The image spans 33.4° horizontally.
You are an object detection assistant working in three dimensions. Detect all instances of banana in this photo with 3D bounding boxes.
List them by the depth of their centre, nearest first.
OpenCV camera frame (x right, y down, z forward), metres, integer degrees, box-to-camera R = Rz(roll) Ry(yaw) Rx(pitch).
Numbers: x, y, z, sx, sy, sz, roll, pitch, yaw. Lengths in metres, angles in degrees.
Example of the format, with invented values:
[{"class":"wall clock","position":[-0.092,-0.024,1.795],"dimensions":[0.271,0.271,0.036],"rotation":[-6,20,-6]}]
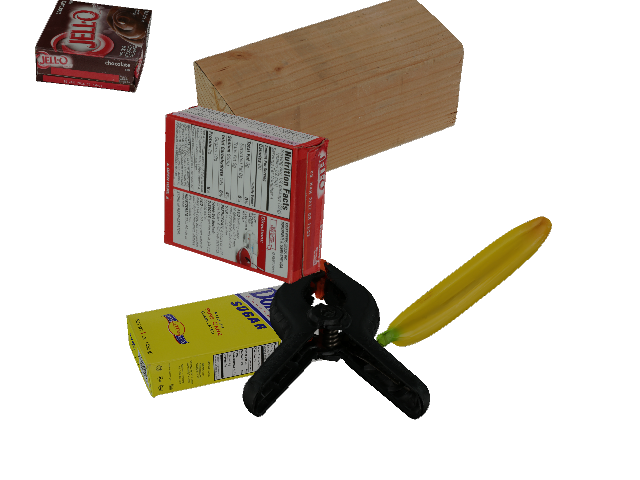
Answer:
[{"class":"banana","position":[0.137,0.046,1.015],"dimensions":[0.198,0.037,0.069],"rotation":[-37,-1,-3]}]

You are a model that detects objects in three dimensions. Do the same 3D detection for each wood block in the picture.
[{"class":"wood block","position":[0.008,-0.123,0.902],"dimensions":[0.205,0.091,0.090],"rotation":[-21,50,-19]}]

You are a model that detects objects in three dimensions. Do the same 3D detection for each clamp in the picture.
[{"class":"clamp","position":[0.015,0.069,0.743],"dimensions":[0.120,0.039,0.171],"rotation":[11,32,-2]}]

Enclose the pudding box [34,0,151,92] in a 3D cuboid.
[{"class":"pudding box","position":[-0.205,-0.179,0.975],"dimensions":[0.090,0.039,0.113],"rotation":[7,32,-6]}]

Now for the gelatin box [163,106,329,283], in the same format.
[{"class":"gelatin box","position":[-0.040,-0.025,0.555],"dimensions":[0.089,0.073,0.030],"rotation":[16,25,30]}]

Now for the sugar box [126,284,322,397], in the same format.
[{"class":"sugar box","position":[-0.093,0.095,1.048],"dimensions":[0.176,0.048,0.093],"rotation":[-13,33,-17]}]
